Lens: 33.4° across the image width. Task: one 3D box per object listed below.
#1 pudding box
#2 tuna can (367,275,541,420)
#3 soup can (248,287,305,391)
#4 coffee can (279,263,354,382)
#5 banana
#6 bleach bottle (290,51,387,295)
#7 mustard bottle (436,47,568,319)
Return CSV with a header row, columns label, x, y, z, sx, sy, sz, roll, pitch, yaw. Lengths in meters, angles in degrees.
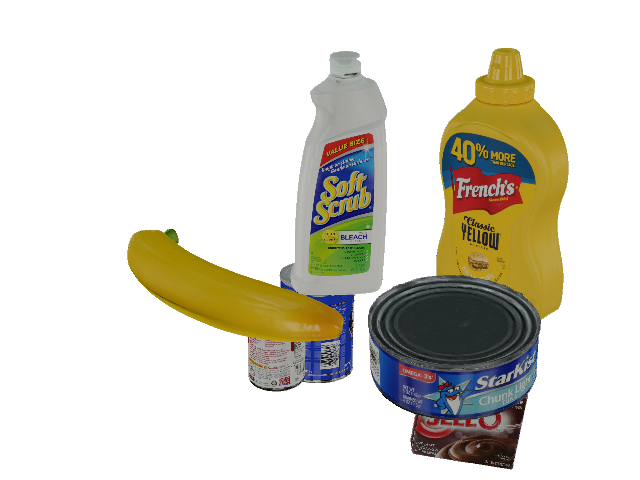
label,x,y,z,sx,sy,sz,roll,pitch,yaw
pudding box,0.160,0.192,1.153,0.113,0.090,0.039,8,21,2
tuna can,0.067,0.053,0.538,0.086,0.034,0.086,-2,28,1
soup can,-0.051,0.115,1.237,0.068,0.102,0.068,1,24,0
coffee can,-0.005,0.109,1.459,0.103,0.140,0.103,1,19,0
banana,-0.072,0.025,0.697,0.069,0.037,0.198,-21,32,-35
bleach bottle,0.017,-0.068,1.097,0.102,0.251,0.068,-1,25,0
mustard bottle,0.130,-0.042,0.765,0.058,0.192,0.096,-22,30,-40
